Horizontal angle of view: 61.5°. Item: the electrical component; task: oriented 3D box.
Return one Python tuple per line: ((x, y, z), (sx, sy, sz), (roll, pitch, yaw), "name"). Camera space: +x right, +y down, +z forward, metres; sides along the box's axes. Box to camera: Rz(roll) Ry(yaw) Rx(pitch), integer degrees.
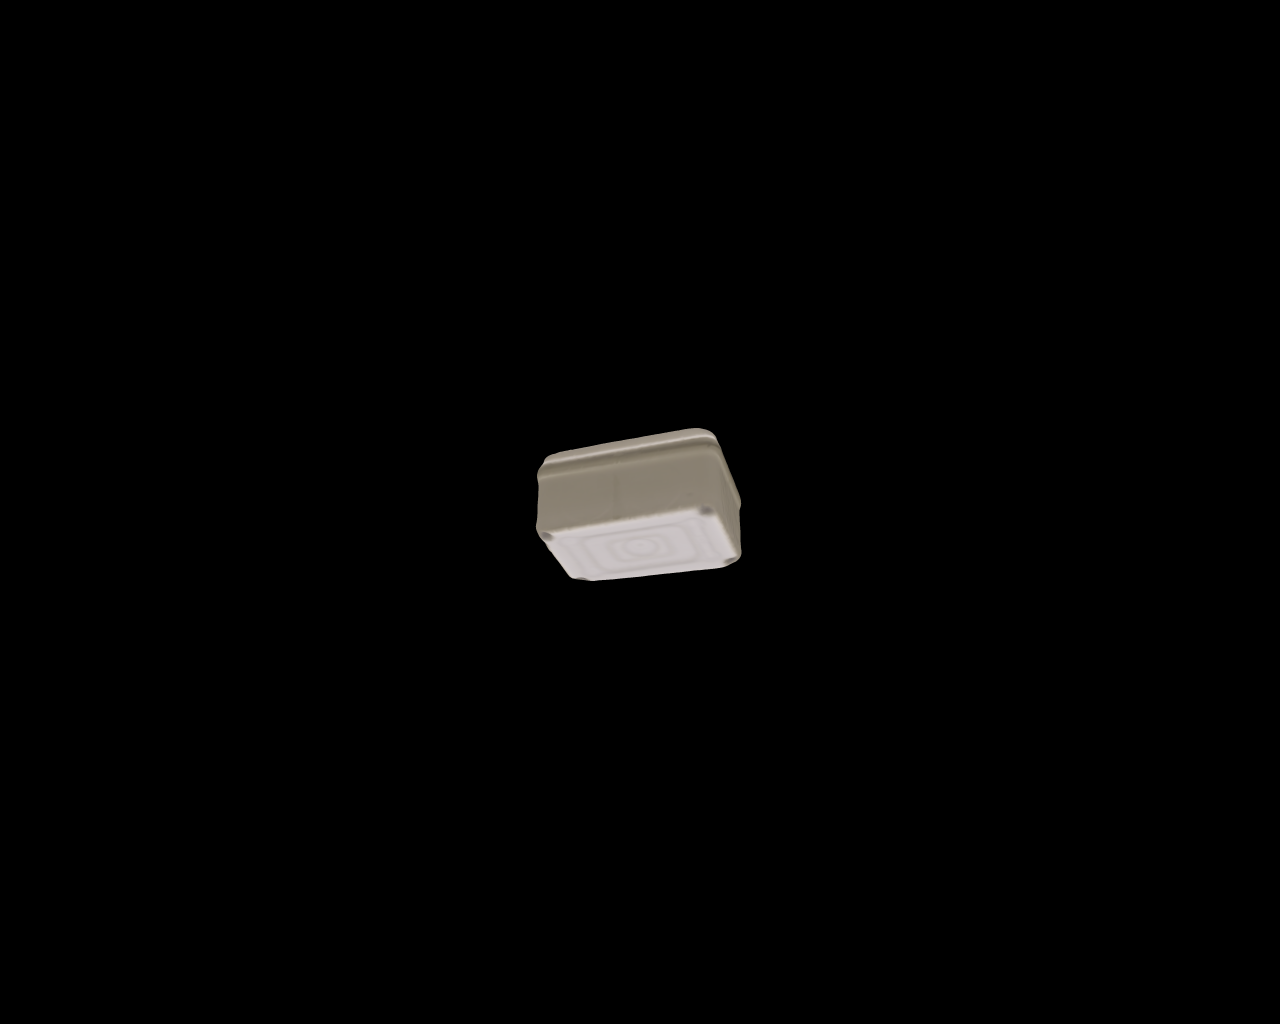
((0.001, -0.003, 0.650), (0.113, 0.057, 0.078), (-8, -32, 14), "electrical component")
